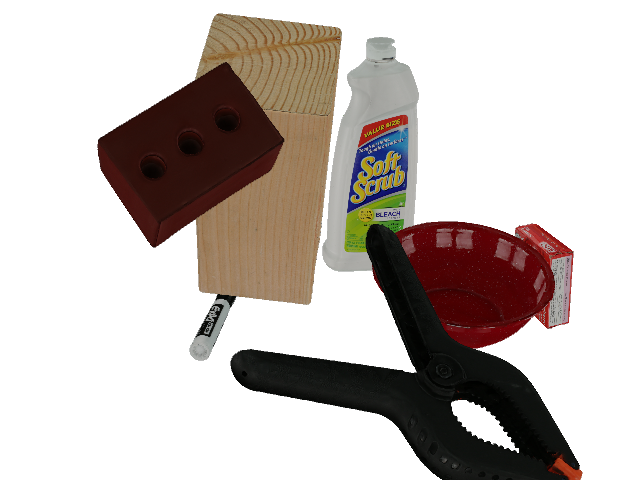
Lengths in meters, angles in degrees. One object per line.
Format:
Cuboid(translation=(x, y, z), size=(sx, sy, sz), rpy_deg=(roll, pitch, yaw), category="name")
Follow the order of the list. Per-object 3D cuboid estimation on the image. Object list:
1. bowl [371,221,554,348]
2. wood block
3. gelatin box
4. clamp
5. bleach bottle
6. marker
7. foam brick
Cuboid(translation=(0.124, 0.048, 0.954), size=(0.162, 0.055, 0.162), rpy_deg=(2, 34, -2), category="bowl")
Cuboid(translation=(-0.041, -0.052, 0.778), size=(0.091, 0.090, 0.206), rpy_deg=(7, -39, 1), category="wood block")
Cuboid(translation=(0.233, 0.037, 1.126), size=(0.030, 0.089, 0.073), rpy_deg=(-13, 29, -15), category="gelatin box")
Cuboid(translation=(0.059, 0.092, 0.649), size=(0.164, 0.210, 0.036), rpy_deg=(-34, -22, -37), category="clamp")
Cuboid(translation=(0.054, -0.092, 1.153), size=(0.102, 0.251, 0.068), rpy_deg=(-3, 25, -7), category="bleach bottle")
Cuboid(translation=(-0.099, 0.076, 1.004), size=(0.020, 0.020, 0.121), rpy_deg=(0, 23, 9), category="marker")
Cuboid(translation=(-0.067, -0.043, 0.540), size=(0.078, 0.053, 0.051), rpy_deg=(-35, -4, -15), category="foam brick")
